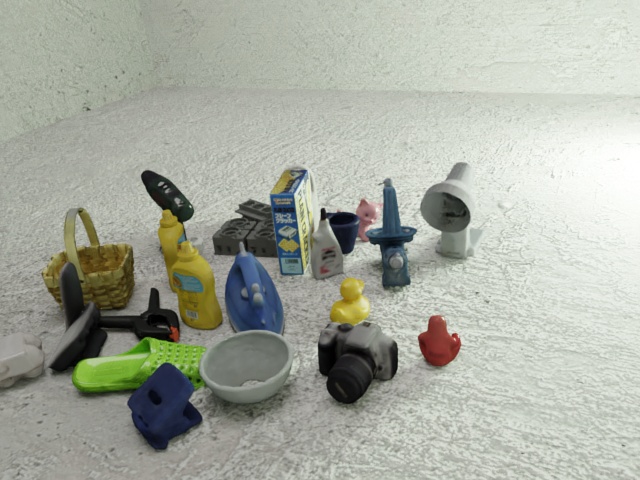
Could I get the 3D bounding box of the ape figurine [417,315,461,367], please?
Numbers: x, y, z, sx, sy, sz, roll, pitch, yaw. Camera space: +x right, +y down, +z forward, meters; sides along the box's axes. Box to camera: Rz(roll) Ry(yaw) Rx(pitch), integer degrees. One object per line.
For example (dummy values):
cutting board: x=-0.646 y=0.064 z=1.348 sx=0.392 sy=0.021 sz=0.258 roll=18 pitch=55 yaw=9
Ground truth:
ape figurine: x=0.216 y=0.177 z=1.043 sx=0.077 sy=0.092 sz=0.076 roll=7 pitch=30 yaw=24

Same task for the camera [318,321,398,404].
camera: x=0.051 y=0.209 z=1.001 sx=0.142 sy=0.101 sz=0.137 roll=9 pitch=30 yaw=26

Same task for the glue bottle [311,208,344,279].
glue bottle: x=0.012 y=0.005 z=1.330 sx=0.078 sy=0.173 sz=0.037 roll=-17 pitch=29 yaw=-21

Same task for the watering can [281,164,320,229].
watering can: x=-0.058 y=-0.117 z=1.560 sx=0.101 sy=0.194 sz=0.172 roll=-12 pitch=28 yaw=-12

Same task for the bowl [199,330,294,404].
bowl: x=-0.125 y=0.236 z=1.011 sx=0.167 sy=0.075 sz=0.167 roll=-4 pitch=27 yaw=2

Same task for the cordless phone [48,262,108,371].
cordless phone: x=-0.495 y=0.149 z=1.128 sx=0.094 sy=0.185 sz=0.147 roll=-8 pitch=27 yaw=-5

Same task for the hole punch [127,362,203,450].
hole punch: x=-0.261 y=0.272 z=0.947 sx=0.101 sy=0.091 sz=0.108 roll=-26 pitch=33 yaw=-34

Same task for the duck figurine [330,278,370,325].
duck figurine: x=0.060 y=0.122 z=1.187 sx=0.077 sy=0.086 sz=0.105 roll=15 pitch=33 yaw=35

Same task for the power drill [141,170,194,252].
power drill: x=-0.396 y=-0.064 z=1.503 sx=0.076 sy=0.209 sz=0.228 roll=-24 pitch=32 yaw=-32

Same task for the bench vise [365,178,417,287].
bench vise: x=0.174 y=-0.018 z=1.292 sx=0.121 sy=0.220 sz=0.207 roll=-12 pitch=28 yaw=-13

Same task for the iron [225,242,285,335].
iron: x=-0.135 y=0.113 z=1.181 sx=0.119 sy=0.141 sz=0.257 roll=-12 pitch=28 yaw=-13

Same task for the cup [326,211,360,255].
cup: x=0.049 y=-0.017 z=1.453 sx=0.092 sy=0.095 sz=0.117 roll=-22 pitch=31 yaw=-30

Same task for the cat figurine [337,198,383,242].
cat figurine: x=0.104 y=-0.060 z=1.502 sx=0.127 sy=0.118 sz=0.067 roll=-1 pitch=27 yaw=8

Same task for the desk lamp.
desk lamp: x=0.321 y=-0.066 z=1.365 sx=0.117 sy=0.214 sz=0.204 roll=9 pitch=30 yaw=26

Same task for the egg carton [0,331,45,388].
egg carton: x=-0.611 y=0.238 z=1.103 sx=0.151 sy=0.069 sz=0.107 roll=-18 pitch=30 yaw=-24
